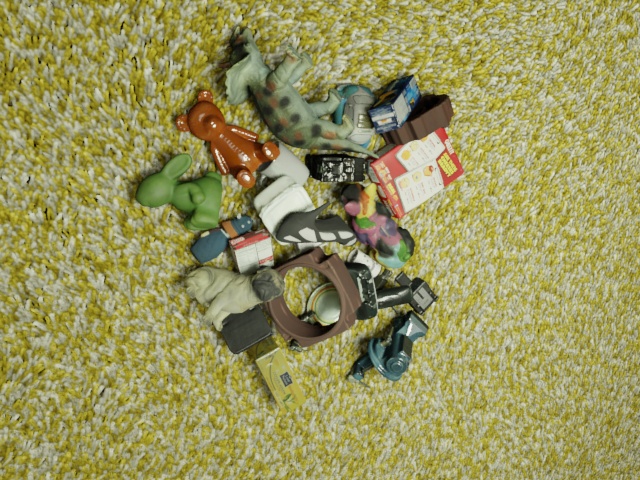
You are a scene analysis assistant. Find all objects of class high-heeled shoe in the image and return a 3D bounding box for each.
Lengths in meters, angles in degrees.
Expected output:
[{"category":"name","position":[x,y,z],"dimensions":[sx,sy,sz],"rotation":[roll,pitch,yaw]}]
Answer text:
[{"category":"high-heeled shoe","position":[-0.003,-0.004,1.252],"dimensions":[0.145,0.086,0.248],"rotation":[-38,146,1]}]

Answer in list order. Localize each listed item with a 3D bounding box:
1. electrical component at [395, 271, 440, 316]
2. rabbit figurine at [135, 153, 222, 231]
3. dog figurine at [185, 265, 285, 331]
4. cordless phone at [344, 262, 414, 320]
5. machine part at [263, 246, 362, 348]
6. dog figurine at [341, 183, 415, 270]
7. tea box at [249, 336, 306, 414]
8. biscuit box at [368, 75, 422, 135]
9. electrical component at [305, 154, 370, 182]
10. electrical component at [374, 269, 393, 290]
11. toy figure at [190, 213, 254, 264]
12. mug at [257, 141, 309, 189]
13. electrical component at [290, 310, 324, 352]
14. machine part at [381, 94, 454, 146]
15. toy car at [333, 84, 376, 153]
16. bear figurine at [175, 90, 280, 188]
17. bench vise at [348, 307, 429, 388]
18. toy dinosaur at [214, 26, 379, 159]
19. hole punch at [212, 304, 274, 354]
[{"category":"electrical component","position":[0.254,0.136,1.429],"dimensions":[0.075,0.048,0.119],"rotation":[-42,114,-8]},{"category":"rabbit figurine","position":[-0.297,-0.104,1.137],"dimensions":[0.170,0.121,0.159],"rotation":[11,92,-23]},{"category":"dog figurine","position":[-0.189,0.091,1.200],"dimensions":[0.190,0.121,0.172],"rotation":[-33,82,-1]},{"category":"cordless phone","position":[0.136,0.116,1.316],"dimensions":[0.184,0.089,0.146],"rotation":[-12,105,-4]},{"category":"machine part","position":[-0.022,0.132,1.241],"dimensions":[0.201,0.087,0.201],"rotation":[-26,94,22]},{"category":"dog figurine","position":[0.129,-0.041,1.253],"dimensions":[0.108,0.192,0.219],"rotation":[-39,149,-1]},{"category":"tea box","position":[-0.106,0.325,1.313],"dimensions":[0.068,0.098,0.169],"rotation":[-28,111,-11]},{"category":"biscuit box","position":[0.175,-0.313,1.231],"dimensions":[0.059,0.063,0.203],"rotation":[65,34,-24]},{"category":"electrical component","position":[0.044,-0.168,1.249],"dimensions":[0.134,0.115,0.058],"rotation":[-4,107,-22]},{"category":"electrical component","position":[0.151,0.114,1.382],"dimensions":[0.021,0.063,0.094],"rotation":[38,95,20]},{"category":"toy figure","position":[-0.221,-0.008,1.219],"dimensions":[0.154,0.058,0.064],"rotation":[-36,140,-13]},{"category":"mug","position":[-0.084,-0.155,1.226],"dimensions":[0.107,0.081,0.109],"rotation":[27,93,-30]},{"category":"electrical component","position":[-0.037,0.232,1.333],"dimensions":[0.102,0.045,0.078],"rotation":[-33,109,12]},{"category":"machine part","position":[0.224,-0.281,1.262],"dimensions":[0.179,0.179,0.056],"rotation":[-32,114,-11]},{"category":"toy car","position":[0.085,-0.281,1.246],"dimensions":[0.109,0.103,0.161],"rotation":[1,99,-19]},{"category":"bear figurine","position":[-0.200,-0.218,1.145],"dimensions":[0.120,0.132,0.195],"rotation":[-47,119,-8]},{"category":"bench vise","position":[0.164,0.285,1.381],"dimensions":[0.128,0.224,0.240],"rotation":[38,117,-18]},{"category":"toy dinosaur","position":[-0.060,-0.278,1.154],"dimensions":[0.192,0.131,0.404],"rotation":[-31,110,23]},{"category":"hole punch","position":[-0.179,0.203,1.274],"dimensions":[0.142,0.092,0.116],"rotation":[-28,75,-5]}]
